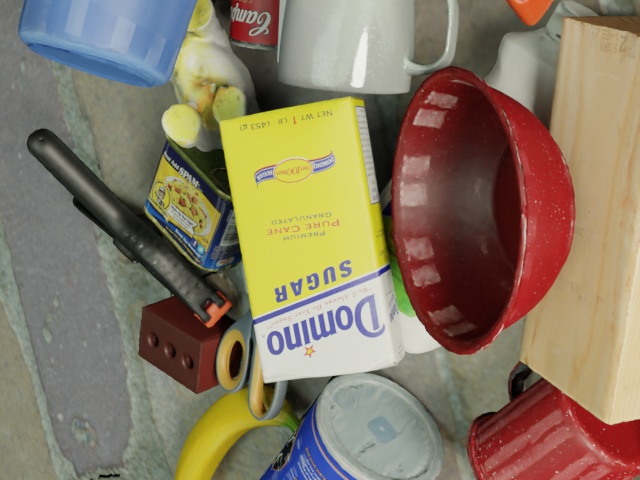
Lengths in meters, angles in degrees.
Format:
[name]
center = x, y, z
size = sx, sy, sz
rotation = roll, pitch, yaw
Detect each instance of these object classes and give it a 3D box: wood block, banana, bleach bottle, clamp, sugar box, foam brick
[wood block]
center = 0.183, -0.015, 0.595
size = 0.090, 0.090, 0.206
rotation = -142, 51, -58
[banana]
center = -0.081, 0.172, 0.926
size = 0.198, 0.037, 0.069
rotation = -40, 47, 43
[bleach bottle]
center = 0.099, -0.046, 0.697
size = 0.103, 0.067, 0.251
rotation = 44, 125, 24
[clamp]
center = -0.161, -0.002, 0.928
size = 0.210, 0.036, 0.164
rotation = 42, 171, 5
[sugar box]
center = -0.005, 0.001, 0.702
size = 0.093, 0.048, 0.176
rotation = -9, 91, 15
[foam brick]
center = -0.112, 0.089, 0.929
size = 0.078, 0.051, 0.053
rotation = 26, 119, 33

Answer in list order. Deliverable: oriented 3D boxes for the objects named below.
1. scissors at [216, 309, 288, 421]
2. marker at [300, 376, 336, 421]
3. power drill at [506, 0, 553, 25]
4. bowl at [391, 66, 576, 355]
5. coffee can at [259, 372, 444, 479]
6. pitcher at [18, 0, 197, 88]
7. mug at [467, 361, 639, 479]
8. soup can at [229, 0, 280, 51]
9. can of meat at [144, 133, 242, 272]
[scissors]
center = -0.053, 0.044, 0.867
size = 0.096, 0.016, 0.202
rotation = -5, 83, 50
[marker]
center = 0.013, 0.117, 0.848
size = 0.020, 0.020, 0.121
rotation = 48, 129, 21
[power drill]
center = 0.160, -0.201, 0.557
size = 0.188, 0.057, 0.184
rotation = -38, 73, 13
[bowl]
center = 0.097, -0.018, 0.606
size = 0.162, 0.055, 0.162
rotation = 176, 90, -71
[coffee can]
center = 0.015, 0.183, 0.809
size = 0.103, 0.102, 0.140
rotation = 48, 129, 21
[pitcher]
center = -0.133, -0.237, 0.741
size = 0.149, 0.145, 0.243
rotation = -168, 94, -77
[mug]
center = 0.154, 0.122, 0.689
size = 0.082, 0.093, 0.117
rotation = -47, 35, 34
[soup can]
center = -0.029, -0.191, 0.762
size = 0.069, 0.068, 0.102
rotation = 19, 114, 36
[can of meat]
center = -0.093, -0.036, 0.871
size = 0.102, 0.057, 0.084
rotation = 45, 130, 26
